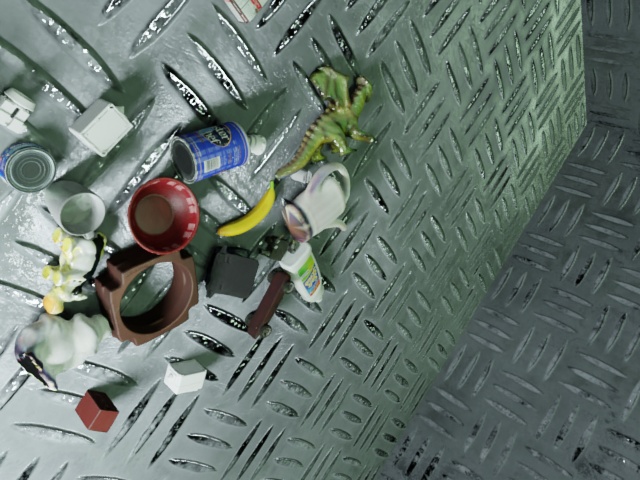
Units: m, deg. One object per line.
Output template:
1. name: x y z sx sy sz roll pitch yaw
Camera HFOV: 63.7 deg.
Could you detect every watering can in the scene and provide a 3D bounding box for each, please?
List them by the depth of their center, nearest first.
1. watering can: 0.004 -0.073 1.456 0.227 0.105 0.340 -40 151 -20

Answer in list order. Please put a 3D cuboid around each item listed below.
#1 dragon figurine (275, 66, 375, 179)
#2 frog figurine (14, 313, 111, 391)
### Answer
1. dragon figurine: 0.017 -0.332 1.360 0.416 0.122 0.239 -30 113 -39
2. frog figurine: -0.504 0.194 1.013 0.163 0.122 0.135 -53 130 -42
